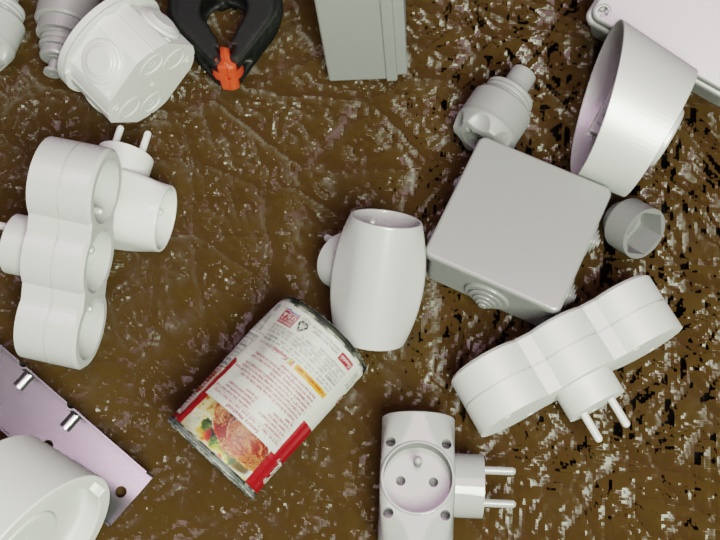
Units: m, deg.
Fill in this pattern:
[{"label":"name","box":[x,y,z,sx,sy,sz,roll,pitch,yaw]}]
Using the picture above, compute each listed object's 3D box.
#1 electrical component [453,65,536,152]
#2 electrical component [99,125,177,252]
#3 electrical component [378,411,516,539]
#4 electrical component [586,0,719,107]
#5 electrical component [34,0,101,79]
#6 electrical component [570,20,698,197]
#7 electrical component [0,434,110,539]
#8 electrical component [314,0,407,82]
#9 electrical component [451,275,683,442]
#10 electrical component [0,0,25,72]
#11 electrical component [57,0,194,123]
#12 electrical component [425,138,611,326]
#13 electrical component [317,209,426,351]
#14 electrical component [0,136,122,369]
[{"label":"electrical component","box":[0.093,-0.107,0.707,0.043,0.043,0.062,31,72,11]},{"label":"electrical component","box":[-0.157,-0.057,0.694,0.077,0.043,0.079,12,71,5]},{"label":"electrical component","box":[0.051,0.124,0.624,0.079,0.044,0.077,2,70,2]},{"label":"electrical component","box":[0.223,-0.181,0.707,0.109,0.056,0.108,33,98,12]},{"label":"electrical component","box":[-0.203,-0.168,0.737,0.040,0.040,0.078,6,71,3]},{"label":"electrical component","box":[0.166,-0.098,0.675,0.064,0.099,0.099,29,73,4]},{"label":"electrical component","box":[-0.199,0.141,0.593,0.060,0.108,0.108,33,74,18]},{"label":"electrical component","box":[0.001,-0.196,0.707,0.056,0.108,0.108,-2,70,3]},{"label":"electrical component","box":[0.132,0.065,0.639,0.138,0.052,0.073,-26,72,-8]},{"label":"electrical component","box":[-0.251,-0.172,0.738,0.043,0.043,0.062,14,70,6]},{"label":"electrical component","box":[-0.153,-0.138,0.705,0.080,0.080,0.051,-43,80,-13]},{"label":"electrical component","box":[0.097,-0.021,0.673,0.100,0.048,0.099,24,72,10]},{"label":"electrical component","box":[0.000,0.000,0.662,0.043,0.077,0.079,-6,21,-37]},{"label":"electrical component","box":[-0.192,-0.013,0.649,0.074,0.052,0.138,12,106,5]}]
